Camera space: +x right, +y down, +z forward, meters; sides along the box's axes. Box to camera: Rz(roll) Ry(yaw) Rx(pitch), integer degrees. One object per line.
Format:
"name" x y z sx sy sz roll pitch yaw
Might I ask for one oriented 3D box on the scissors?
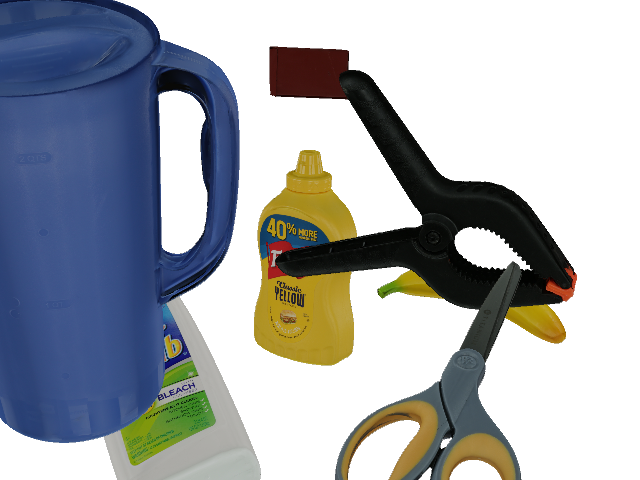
"scissors" 0.088 0.080 0.551 0.096 0.016 0.201 27 46 31

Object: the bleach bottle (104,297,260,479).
"bleach bottle" -0.136 0.095 0.807 0.102 0.068 0.251 -24 49 -11

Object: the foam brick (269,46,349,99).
"foam brick" -0.013 -0.175 1.117 0.078 0.051 0.053 1 11 -10

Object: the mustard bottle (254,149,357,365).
"mustard bottle" -0.013 0.013 0.972 0.096 0.192 0.058 14 20 33

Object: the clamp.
"clamp" 0.079 -0.018 0.736 0.210 0.165 0.036 18 29 11

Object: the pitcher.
"pitcher" -0.138 -0.006 0.602 0.149 0.243 0.144 29 43 36

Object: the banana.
"banana" 0.161 0.060 1.095 0.198 0.037 0.069 12 50 25
